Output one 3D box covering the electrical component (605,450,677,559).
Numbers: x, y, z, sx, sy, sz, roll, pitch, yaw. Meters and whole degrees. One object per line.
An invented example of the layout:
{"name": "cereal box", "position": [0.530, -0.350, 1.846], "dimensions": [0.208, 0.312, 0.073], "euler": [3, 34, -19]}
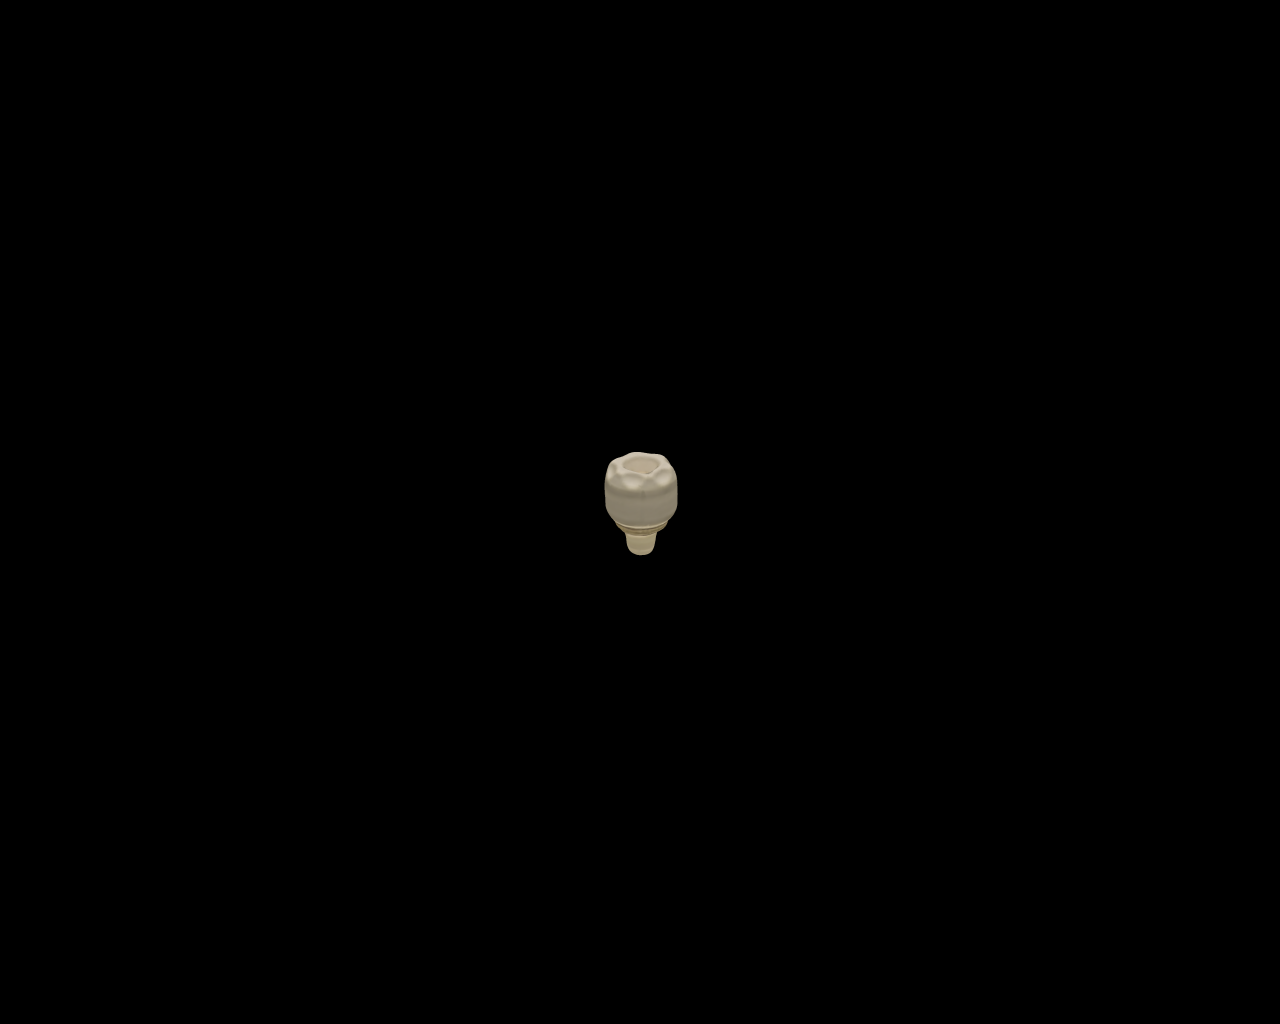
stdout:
{"name": "electrical component", "position": [0.001, -0.003, 0.650], "dimensions": [0.043, 0.062, 0.043], "euler": [0, 27, 0]}
